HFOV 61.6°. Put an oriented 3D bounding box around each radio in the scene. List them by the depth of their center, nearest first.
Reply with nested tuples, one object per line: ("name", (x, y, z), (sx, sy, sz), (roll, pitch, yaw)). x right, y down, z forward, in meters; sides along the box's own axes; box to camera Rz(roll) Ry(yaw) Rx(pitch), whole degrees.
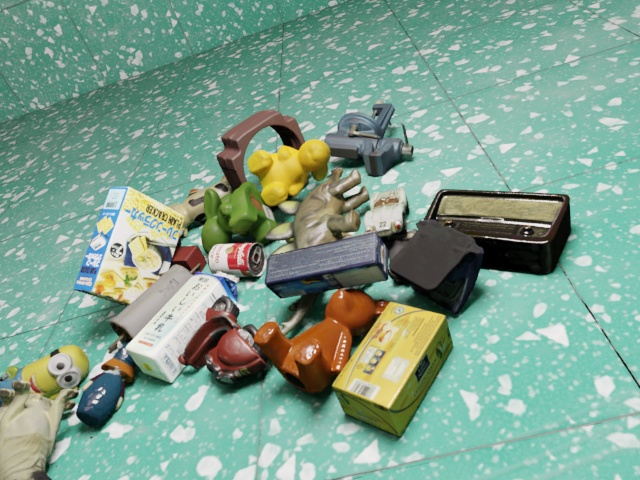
("radio", (0.294, -0.019, 0.916), (0.230, 0.073, 0.131), (5, 42, 35))

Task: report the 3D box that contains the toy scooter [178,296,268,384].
("toy scooter", (-0.166, 0.180, 0.895), (0.135, 0.075, 0.184), (-42, 41, -13))

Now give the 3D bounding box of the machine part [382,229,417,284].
("machine part", (0.147, 0.027, 0.968), (0.084, 0.039, 0.139), (-6, 34, 8))

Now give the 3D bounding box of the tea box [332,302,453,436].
("tea box", (0.106, 0.175, 0.758), (0.098, 0.068, 0.169), (12, 46, 39))

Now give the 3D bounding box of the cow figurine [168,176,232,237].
("cow figurine", (-0.298, -0.077, 1.316), (0.195, 0.085, 0.127), (-20, 26, 10))

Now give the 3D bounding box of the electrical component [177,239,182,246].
("electrical component", (-0.377, -0.013, 1.242), (0.058, 0.114, 0.134), (-40, 36, -22))

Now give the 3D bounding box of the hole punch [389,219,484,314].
("hole punch", (0.192, 0.042, 0.852), (0.116, 0.092, 0.142), (-49, 35, -7))

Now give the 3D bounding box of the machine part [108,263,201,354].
("machine part", (-0.318, 0.128, 1.047), (0.079, 0.079, 0.243), (12, 46, 40))

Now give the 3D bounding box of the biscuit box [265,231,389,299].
("biscuit box", (0.009, 0.044, 0.876), (0.203, 0.059, 0.063), (-12, 52, 24))

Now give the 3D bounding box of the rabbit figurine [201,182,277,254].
("rabbit figurine", (-0.202, -0.043, 1.168), (0.170, 0.121, 0.159), (-35, 65, 21))

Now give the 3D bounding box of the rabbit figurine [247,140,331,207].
("rabbit figurine", (-0.042, -0.157, 1.169), (0.173, 0.122, 0.162), (-28, -9, 32))

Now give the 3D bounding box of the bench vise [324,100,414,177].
("bench vise", (0.134, -0.263, 1.304), (0.224, 0.128, 0.240), (1, 47, 31))

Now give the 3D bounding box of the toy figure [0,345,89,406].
("toy figure", (-0.515, 0.255, 0.980), (0.180, 0.082, 0.089), (-28, 35, -5))

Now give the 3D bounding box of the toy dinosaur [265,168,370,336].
("toy dinosaur", (-0.002, -0.003, 1.043), (0.199, 0.104, 0.472), (-16, 35, 21))

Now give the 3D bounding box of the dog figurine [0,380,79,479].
("dog figurine", (-0.470, 0.336, 0.846), (0.172, 0.121, 0.190), (134, 145, -52))

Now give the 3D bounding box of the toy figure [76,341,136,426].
("toy figure", (-0.360, 0.241, 0.927), (0.058, 0.064, 0.154), (-13, 35, 29))

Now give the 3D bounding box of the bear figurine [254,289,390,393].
("bear figurine", (0.015, 0.131, 0.821), (0.120, 0.131, 0.196), (19, 57, 39))

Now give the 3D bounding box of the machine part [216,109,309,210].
("machine part", (-0.128, -0.189, 1.270), (0.201, 0.200, 0.087), (-41, 36, -25))

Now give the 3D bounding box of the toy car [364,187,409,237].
("toy car", (0.131, -0.054, 1.043), (0.074, 0.056, 0.202), (-11, 19, 16))
